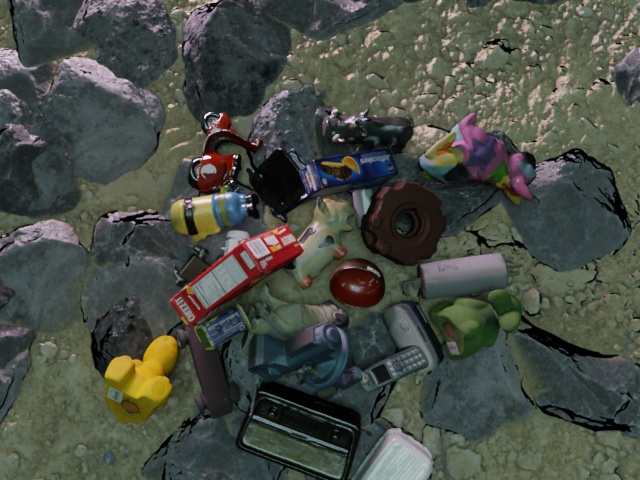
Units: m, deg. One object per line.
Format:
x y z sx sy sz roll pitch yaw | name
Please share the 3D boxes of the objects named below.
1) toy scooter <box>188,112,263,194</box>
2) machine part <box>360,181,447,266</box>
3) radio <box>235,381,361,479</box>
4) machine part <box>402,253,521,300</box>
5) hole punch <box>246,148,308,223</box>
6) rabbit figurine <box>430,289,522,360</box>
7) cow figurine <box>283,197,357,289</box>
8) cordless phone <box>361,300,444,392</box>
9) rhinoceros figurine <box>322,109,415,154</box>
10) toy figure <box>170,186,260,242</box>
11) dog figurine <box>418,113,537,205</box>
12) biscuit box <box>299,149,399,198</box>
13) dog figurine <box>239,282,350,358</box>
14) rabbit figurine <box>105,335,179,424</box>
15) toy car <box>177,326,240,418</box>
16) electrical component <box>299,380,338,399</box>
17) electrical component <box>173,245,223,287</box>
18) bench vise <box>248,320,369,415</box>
-0.196 -0.178 1.134 0.135 0.075 0.184 12 79 2 | toy scooter
0.173 -0.034 1.095 0.179 0.056 0.179 -1 92 -18 | machine part
-0.037 0.376 1.061 0.230 0.073 0.131 19 96 2 | radio
0.289 0.074 1.095 0.243 0.079 0.079 -7 84 1 | machine part
-0.072 -0.123 1.129 0.116 0.092 0.142 -40 87 24 | hole punch
0.328 0.146 1.064 0.170 0.159 0.121 -22 74 -17 | rabbit figurine
-0.002 -0.003 1.109 0.195 0.085 0.127 -43 89 -1 | cow figurine
0.143 0.216 1.088 0.184 0.088 0.146 -30 85 14 | cordless phone
0.099 -0.225 1.115 0.190 0.112 0.073 2 86 -7 | rhinoceros figurine
-0.219 -0.061 1.107 0.180 0.089 0.082 -11 51 10 | toy figure
0.335 -0.142 1.106 0.191 0.108 0.219 -42 87 -4 | dog figurine
0.062 -0.136 1.085 0.203 0.059 0.063 -15 82 -34 | biscuit box
-0.052 0.190 1.089 0.190 0.121 0.172 21 125 -17 | dog figurine
-0.331 0.271 1.059 0.122 0.173 0.162 17 129 3 | rabbit figurine
-0.227 0.258 1.095 0.089 0.053 0.202 -15 85 -25 | toy car
0.008 0.295 1.104 0.094 0.021 0.063 -23 84 -2 | electrical component
-0.261 0.058 1.126 0.078 0.045 0.102 33 88 -24 | electrical component
-0.012 0.240 1.016 0.240 0.129 0.223 30 120 -34 | bench vise
